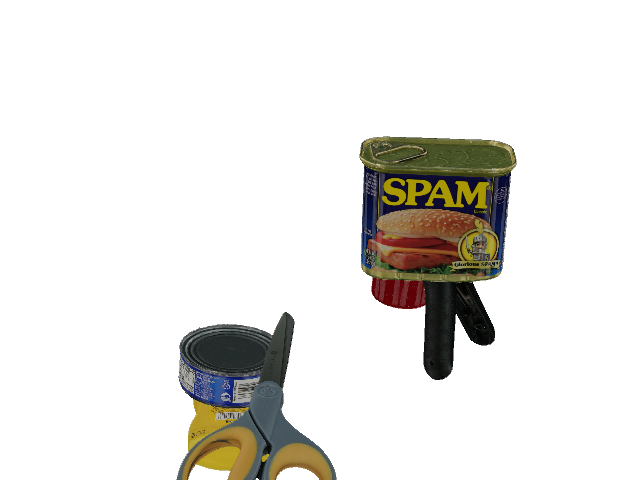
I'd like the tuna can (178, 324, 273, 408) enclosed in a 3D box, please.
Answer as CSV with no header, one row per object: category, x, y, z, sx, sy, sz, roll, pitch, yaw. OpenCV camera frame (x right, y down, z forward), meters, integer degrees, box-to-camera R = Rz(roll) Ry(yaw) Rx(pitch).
tuna can,-0.073,0.103,0.877,0.086,0.034,0.086,5,22,-2

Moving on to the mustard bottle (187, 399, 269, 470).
mustard bottle,-0.108,0.200,1.301,0.096,0.058,0.191,-2,26,-2

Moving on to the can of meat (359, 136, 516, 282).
can of meat,0.076,-0.020,0.717,0.102,0.084,0.057,2,24,4

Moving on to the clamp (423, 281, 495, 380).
clamp,0.106,0.034,0.925,0.039,0.171,0.120,-12,13,26

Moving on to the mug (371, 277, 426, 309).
mug,0.122,0.042,1.419,0.117,0.081,0.093,18,26,27

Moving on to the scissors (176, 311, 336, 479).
scissors,-0.017,0.104,0.638,0.096,0.016,0.201,14,31,17
